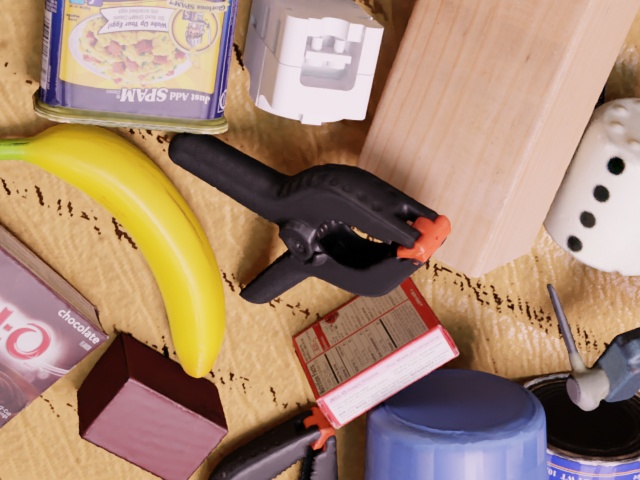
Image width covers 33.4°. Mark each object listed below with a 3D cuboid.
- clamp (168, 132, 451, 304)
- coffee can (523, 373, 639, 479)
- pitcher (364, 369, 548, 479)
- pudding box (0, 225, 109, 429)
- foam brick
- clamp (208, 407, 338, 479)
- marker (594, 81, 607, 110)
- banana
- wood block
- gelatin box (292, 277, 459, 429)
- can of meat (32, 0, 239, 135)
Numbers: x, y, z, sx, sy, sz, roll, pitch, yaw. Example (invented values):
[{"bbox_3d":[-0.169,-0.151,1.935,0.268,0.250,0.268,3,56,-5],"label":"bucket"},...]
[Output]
[{"bbox_3d":[-0.004,0.001,0.587,0.039,0.172,0.120,-50,137,-28],"label":"clamp"},{"bbox_3d":[0.176,0.178,0.738,0.102,0.103,0.140,-5,117,-13],"label":"coffee can"},{"bbox_3d":[0.079,0.208,0.687,0.149,0.144,0.243,3,107,15],"label":"pitcher"},{"bbox_3d":[-0.191,0.044,0.602,0.090,0.039,0.113,-39,129,5],"label":"pudding box"},{"bbox_3d":[-0.104,0.105,0.655,0.078,0.053,0.051,35,103,-26],"label":"foam brick"},{"bbox_3d":[-0.043,0.207,0.731,0.164,0.036,0.210,32,103,-27],"label":"clamp"},{"bbox_3d":[0.164,-0.116,0.637,0.020,0.020,0.121,-7,117,-12],"label":"marker"},{"bbox_3d":[-0.100,0.000,0.617,0.070,0.037,0.197,-23,120,23],"label":"banana"},{"bbox_3d":[0.100,-0.095,0.571,0.090,0.090,0.206,-16,131,-57],"label":"wood block"},{"bbox_3d":[0.032,0.067,0.661,0.089,0.073,0.030,-33,120,2],"label":"gelatin box"},{"bbox_3d":[-0.094,-0.105,0.552,0.102,0.057,0.084,3,113,-17],"label":"can of meat"}]
